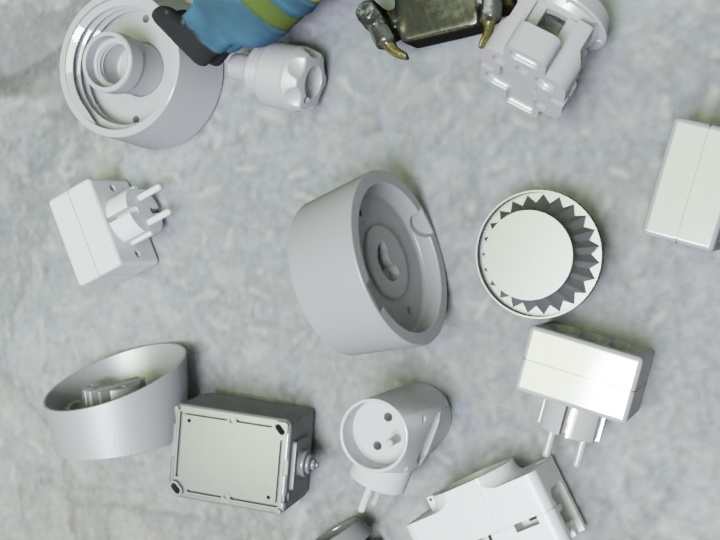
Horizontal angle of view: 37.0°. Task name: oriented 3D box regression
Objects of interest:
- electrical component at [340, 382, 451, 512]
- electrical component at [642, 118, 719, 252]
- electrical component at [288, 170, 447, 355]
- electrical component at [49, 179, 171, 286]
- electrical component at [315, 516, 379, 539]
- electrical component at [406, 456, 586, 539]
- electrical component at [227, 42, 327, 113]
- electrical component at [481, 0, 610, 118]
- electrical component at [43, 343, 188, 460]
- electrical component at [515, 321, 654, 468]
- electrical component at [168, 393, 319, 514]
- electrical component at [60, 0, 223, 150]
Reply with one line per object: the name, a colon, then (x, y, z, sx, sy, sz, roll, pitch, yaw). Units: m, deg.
electrical component: (0.017, 0.111, 0.660, 0.043, 0.077, 0.079, 24, 101, 21)
electrical component: (0.204, -0.041, 0.588, 0.077, 0.047, 0.065, 18, 99, 22)
electrical component: (0.000, 0.000, 0.651, 0.060, 0.108, 0.108, -17, 85, 30)
electrical component: (-0.165, -0.034, 0.753, 0.077, 0.047, 0.065, -25, 82, 23)
electrical component: (-0.004, 0.193, 0.691, 0.066, 0.048, 0.055, -33, 87, 22)
electrical component: (0.080, 0.150, 0.648, 0.089, 0.050, 0.055, -29, 81, 22)
electrical component: (-0.057, -0.128, 0.703, 0.062, 0.043, 0.043, 16, 98, 24)
electrical component: (0.107, -0.129, 0.616, 0.058, 0.078, 0.057, 30, 81, 12)
electrical component: (-0.164, 0.091, 0.733, 0.099, 0.099, 0.064, -4, 96, 24)
electrical component: (0.127, 0.076, 0.626, 0.066, 0.047, 0.076, 16, 98, 22)
electrical component: (-0.070, 0.120, 0.712, 0.096, 0.061, 0.061, 6, 95, 16)
electrical component: (-0.156, -0.139, 0.737, 0.108, 0.060, 0.108, 1, 92, 24)
